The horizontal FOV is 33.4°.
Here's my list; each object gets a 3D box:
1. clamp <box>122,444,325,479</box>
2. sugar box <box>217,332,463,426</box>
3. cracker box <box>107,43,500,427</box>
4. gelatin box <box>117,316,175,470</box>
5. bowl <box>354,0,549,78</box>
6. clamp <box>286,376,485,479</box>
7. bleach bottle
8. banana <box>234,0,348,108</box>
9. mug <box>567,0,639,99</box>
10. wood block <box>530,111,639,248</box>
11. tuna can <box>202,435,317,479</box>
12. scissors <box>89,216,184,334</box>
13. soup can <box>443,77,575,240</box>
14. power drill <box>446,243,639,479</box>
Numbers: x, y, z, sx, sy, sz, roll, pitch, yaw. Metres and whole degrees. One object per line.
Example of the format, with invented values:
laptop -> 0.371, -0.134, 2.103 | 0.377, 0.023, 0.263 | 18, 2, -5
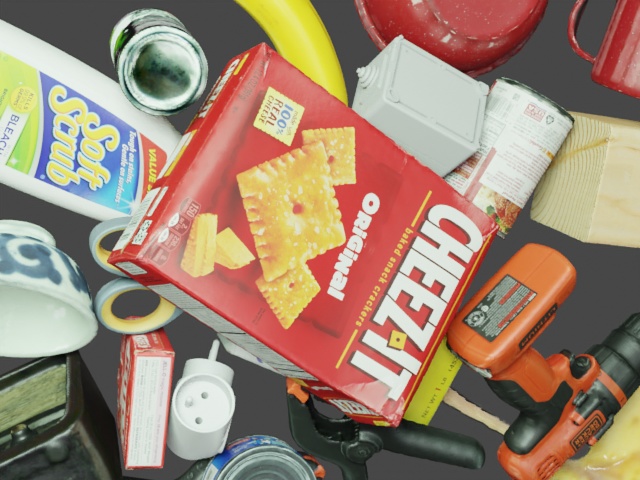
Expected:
clamp -> -0.093, 0.224, 0.818 | 0.209, 0.036, 0.164 | -15, 104, -15
sugar box -> 0.021, 0.072, 0.808 | 0.176, 0.048, 0.093 | 25, 97, -22
cracker box -> -0.005, 0.001, 0.706 | 0.213, 0.072, 0.164 | 35, 74, -19
gelatin box -> -0.126, 0.107, 0.758 | 0.030, 0.073, 0.089 | 2, 104, -16
bowl -> 0.106, -0.191, 0.757 | 0.162, 0.055, 0.162 | -4, 106, -15
clamp -> 0.027, 0.154, 0.800 | 0.171, 0.039, 0.120 | 37, 110, -22
bleach bottle -> -0.148, -0.067, 0.712 | 0.250, 0.068, 0.102 | 23, 98, -23
banana -> -0.023, -0.128, 0.748 | 0.070, 0.037, 0.197 | -29, 111, 12
mug -> 0.243, -0.149, 0.798 | 0.117, 0.093, 0.081 | 21, 105, 11
wood block -> 0.283, -0.041, 0.831 | 0.205, 0.091, 0.090 | 6, 102, -18
tuna can -> -0.044, 0.190, 0.790 | 0.086, 0.034, 0.086 | -1, 92, -18
scissors -> -0.068, 0.037, 0.745 | 0.201, 0.016, 0.096 | 17, 113, -24
soup can -> 0.134, -0.061, 0.793 | 0.068, 0.068, 0.102 | 29, 94, -22
power drill -> 0.189, 0.088, 0.831 | 0.184, 0.057, 0.187 | -46, 130, -9
